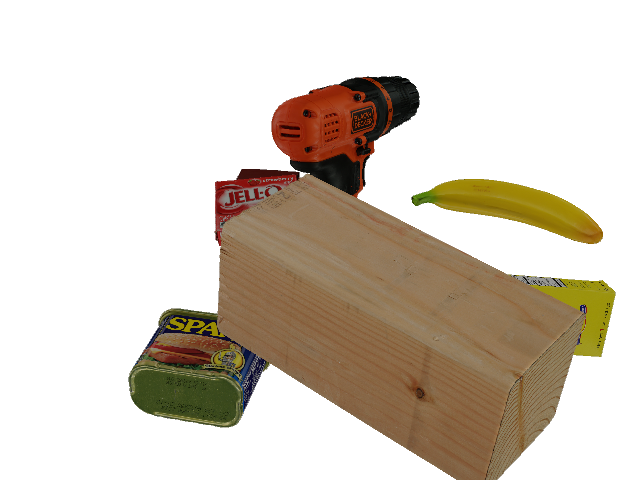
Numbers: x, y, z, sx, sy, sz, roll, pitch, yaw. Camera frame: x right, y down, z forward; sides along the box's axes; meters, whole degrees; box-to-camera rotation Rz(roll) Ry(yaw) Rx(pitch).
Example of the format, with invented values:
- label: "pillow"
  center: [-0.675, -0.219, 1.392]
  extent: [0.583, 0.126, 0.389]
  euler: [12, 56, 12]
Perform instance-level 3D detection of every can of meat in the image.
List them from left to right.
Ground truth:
- label: "can of meat"
  center: [-0.101, 0.106, 0.894]
  extent: [0.102, 0.057, 0.083]
  euler: [7, 30, 11]

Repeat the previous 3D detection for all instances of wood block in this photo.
- label: "wood block"
  center: [0.042, 0.051, 0.658]
  extent: [0.206, 0.091, 0.090]
  euler: [29, 42, 28]

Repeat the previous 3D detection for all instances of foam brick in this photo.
- label: "foam brick"
  center: [-0.066, -0.055, 1.340]
  extent: [0.078, 0.053, 0.051]
  euler: [3, 28, 8]

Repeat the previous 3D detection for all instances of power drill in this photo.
- label: "power drill"
  center: [0.028, -0.037, 0.866]
  extent: [0.057, 0.188, 0.184]
  euler: [7, 18, 34]

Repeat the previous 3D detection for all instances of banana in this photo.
- label: "banana"
  center: [0.198, -0.032, 1.104]
  extent: [0.198, 0.037, 0.069]
  euler: [11, 39, 23]

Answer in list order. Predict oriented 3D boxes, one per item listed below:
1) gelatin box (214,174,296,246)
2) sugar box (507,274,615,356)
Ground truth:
- label: "gelatin box"
  center: [-0.067, -0.032, 1.129]
  extent: [0.089, 0.073, 0.030]
  euler: [-4, -42, -1]
- label: "sugar box"
  center: [0.273, 0.093, 1.339]
  extent: [0.176, 0.093, 0.048]
  euler: [3, 19, -11]
